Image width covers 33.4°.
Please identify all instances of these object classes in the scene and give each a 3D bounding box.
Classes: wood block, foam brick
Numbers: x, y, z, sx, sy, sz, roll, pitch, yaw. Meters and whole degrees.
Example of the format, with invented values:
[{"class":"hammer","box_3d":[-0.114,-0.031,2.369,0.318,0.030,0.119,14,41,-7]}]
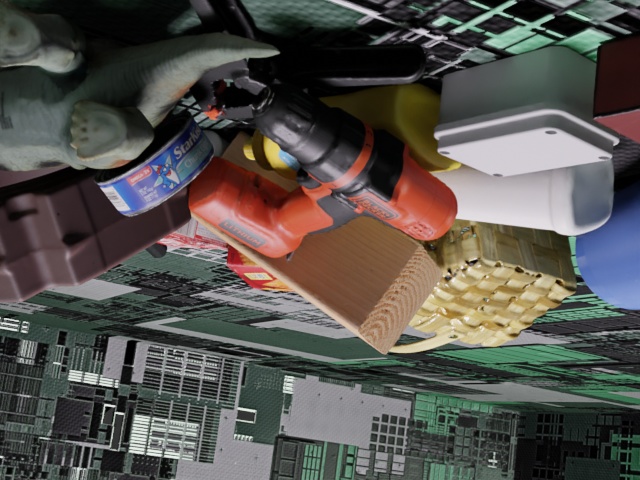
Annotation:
[{"class":"wood block","box_3d":[-0.006,0.002,0.945,0.206,0.091,0.090,34,175,27]},{"class":"foam brick","box_3d":[0.218,-0.093,0.679,0.078,0.053,0.051,16,165,-37]}]

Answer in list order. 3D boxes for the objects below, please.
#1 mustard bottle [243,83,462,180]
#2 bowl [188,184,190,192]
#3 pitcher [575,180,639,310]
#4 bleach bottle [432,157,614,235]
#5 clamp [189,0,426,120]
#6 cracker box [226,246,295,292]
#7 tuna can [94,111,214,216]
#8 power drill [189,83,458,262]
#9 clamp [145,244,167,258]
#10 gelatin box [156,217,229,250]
[{"class":"mustard bottle","box_3d":[0.013,-0.081,0.851,0.192,0.058,0.096,-3,162,40]},{"class":"bowl","box_3d":[-0.189,-0.057,1.079,0.162,0.055,0.162,8,173,1]},{"class":"pitcher","box_3d":[0.311,0.004,0.874,0.145,0.149,0.243,-2,173,-9]},{"class":"bleach bottle","box_3d":[0.109,-0.047,0.894,0.251,0.068,0.102,5,-171,35]},{"class":"clamp","box_3d":[-0.049,-0.126,0.733,0.164,0.036,0.210,22,164,-27]},{"class":"cracker box","box_3d":[0.007,0.027,1.320,0.214,0.072,0.164,5,168,9]},{"class":"tuna can","box_3d":[-0.120,-0.056,0.778,0.086,0.086,0.033,-7,124,50]},{"class":"power drill","box_3d":[-0.017,-0.044,0.801,0.184,0.057,0.188,32,154,-32]},{"class":"clamp","box_3d":[-0.232,-0.012,1.365,0.120,0.039,0.172,14,167,-26]},{"class":"gelatin box","box_3d":[-0.141,-0.012,1.032,0.073,0.030,0.089,2,170,36]}]
